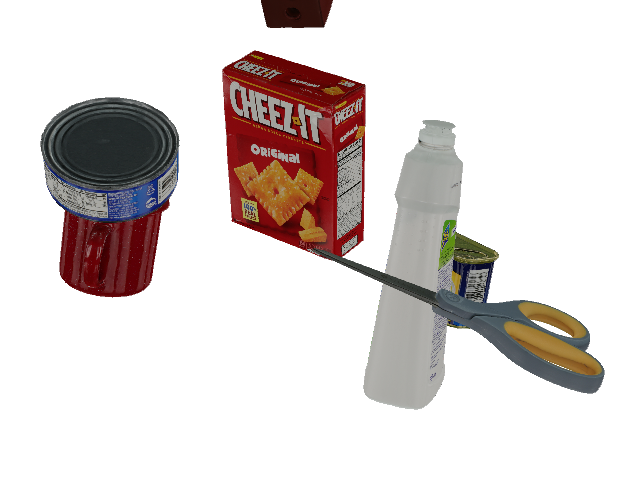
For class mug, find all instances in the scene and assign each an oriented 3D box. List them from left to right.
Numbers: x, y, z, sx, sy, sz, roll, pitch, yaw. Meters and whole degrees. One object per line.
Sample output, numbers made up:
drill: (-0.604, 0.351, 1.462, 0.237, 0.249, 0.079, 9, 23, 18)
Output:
mug: (-0.184, 0.002, 0.922, 0.093, 0.081, 0.117, 10, 21, -4)

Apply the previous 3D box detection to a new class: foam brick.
foam brick: (-0.022, -0.222, 0.890, 0.053, 0.051, 0.078, 2, -39, 14)

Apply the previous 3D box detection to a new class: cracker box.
cracker box: (-0.032, -0.098, 1.265, 0.164, 0.214, 0.072, 22, 41, 30)

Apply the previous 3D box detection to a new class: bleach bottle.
bleach bottle: (0.089, 0.017, 0.948, 0.068, 0.251, 0.102, 11, 19, 14)

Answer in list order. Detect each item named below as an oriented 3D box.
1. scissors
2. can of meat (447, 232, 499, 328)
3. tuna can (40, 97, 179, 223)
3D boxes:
scissors: (0.099, 0.041, 0.714, 0.202, 0.016, 0.096, 29, 25, 17)
can of meat: (0.141, 0.041, 1.173, 0.057, 0.084, 0.102, -6, 22, -36)
tuna can: (-0.133, -0.051, 0.680, 0.086, 0.086, 0.034, 0, -44, -7)
